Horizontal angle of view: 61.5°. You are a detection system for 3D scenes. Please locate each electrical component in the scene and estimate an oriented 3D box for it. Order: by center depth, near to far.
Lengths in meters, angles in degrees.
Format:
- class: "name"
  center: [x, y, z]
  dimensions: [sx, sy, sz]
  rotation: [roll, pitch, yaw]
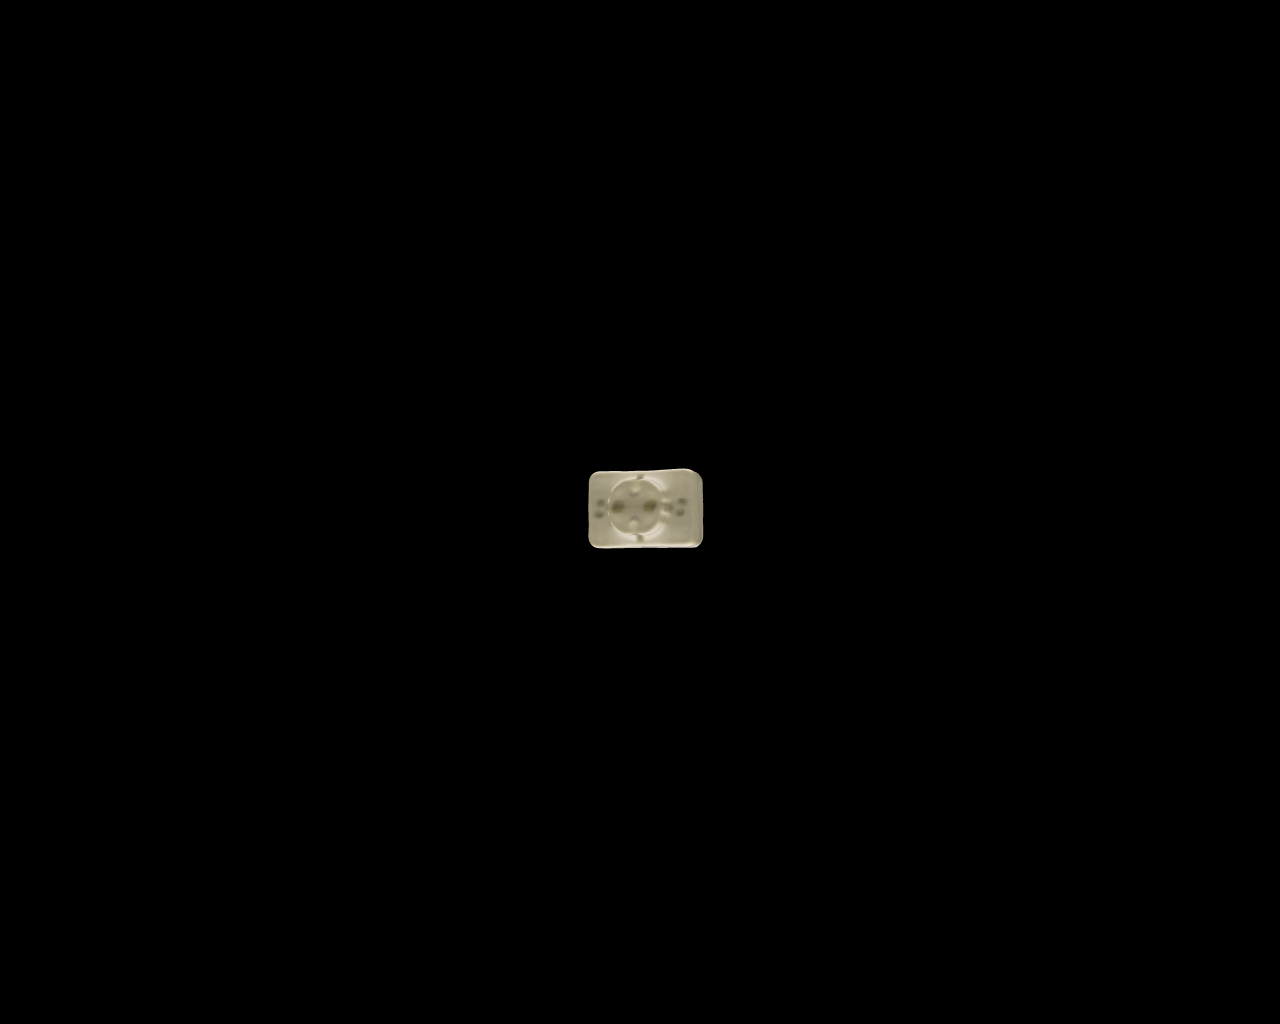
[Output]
- class: "electrical component"
  center: [0.001, -0.003, 0.650]
  dimensions: [0.066, 0.047, 0.076]
  rotation: [-1, -3, 11]
